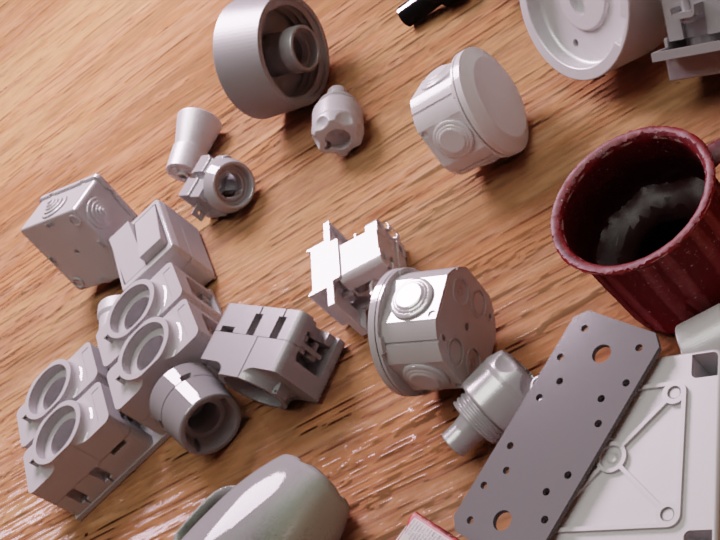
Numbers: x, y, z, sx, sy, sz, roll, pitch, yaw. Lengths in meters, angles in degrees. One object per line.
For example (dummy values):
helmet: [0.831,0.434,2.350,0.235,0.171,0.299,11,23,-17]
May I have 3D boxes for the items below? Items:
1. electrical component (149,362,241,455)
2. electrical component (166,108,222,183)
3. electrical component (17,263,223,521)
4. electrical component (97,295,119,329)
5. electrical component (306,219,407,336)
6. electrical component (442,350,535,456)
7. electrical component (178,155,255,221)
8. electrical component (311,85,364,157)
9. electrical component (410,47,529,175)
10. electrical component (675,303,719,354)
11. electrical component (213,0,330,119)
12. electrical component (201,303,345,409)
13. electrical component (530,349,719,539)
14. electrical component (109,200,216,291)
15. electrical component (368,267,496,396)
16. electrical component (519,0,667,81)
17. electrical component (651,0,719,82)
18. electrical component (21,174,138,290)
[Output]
electrical component: [-0.119,0.103,0.787,0.055,0.055,0.047,-52,41,-3]
electrical component: [-0.161,-0.116,1.026,0.044,0.044,0.065,-11,56,39]
electrical component: [-0.191,0.093,0.861,0.186,0.060,0.105,-43,38,8]
electrical component: [-0.208,0.051,0.932,0.040,0.040,0.046,-27,48,27]
electrical component: [0.000,0.000,0.766,0.064,0.042,0.081,-27,43,21]
electrical component: [0.075,0.080,0.622,0.062,0.043,0.043,-46,38,7]
electrical component: [-0.124,-0.074,0.949,0.055,0.048,0.066,4,61,55]
electrical component: [-0.018,-0.128,0.891,0.043,0.043,0.062,-28,40,25]
electrical component: [0.078,-0.110,0.752,0.051,0.080,0.080,-25,43,36]
electrical component: [0.195,0.030,0.547,0.065,0.044,0.044,-33,40,28]
electrical component: [-0.071,-0.191,0.948,0.060,0.108,0.108,-3,56,36]
electrical component: [-0.065,0.062,0.770,0.089,0.050,0.055,3,61,46]
electrical component: [0.136,0.103,0.529,0.109,0.056,0.108,-14,50,38]
electrical component: [-0.176,-0.015,0.936,0.062,0.061,0.096,-42,38,10]
electrical component: [0.044,0.037,0.660,0.051,0.080,0.080,-7,54,35]
electrical component: [0.163,-0.186,0.714,0.060,0.108,0.108,-21,29,-25]
electrical component: [0.241,-0.154,0.629,0.121,0.063,0.079,-3,17,44]
electrical component: [-0.252,-0.032,0.998,0.100,0.099,0.048,-15,36,36]
